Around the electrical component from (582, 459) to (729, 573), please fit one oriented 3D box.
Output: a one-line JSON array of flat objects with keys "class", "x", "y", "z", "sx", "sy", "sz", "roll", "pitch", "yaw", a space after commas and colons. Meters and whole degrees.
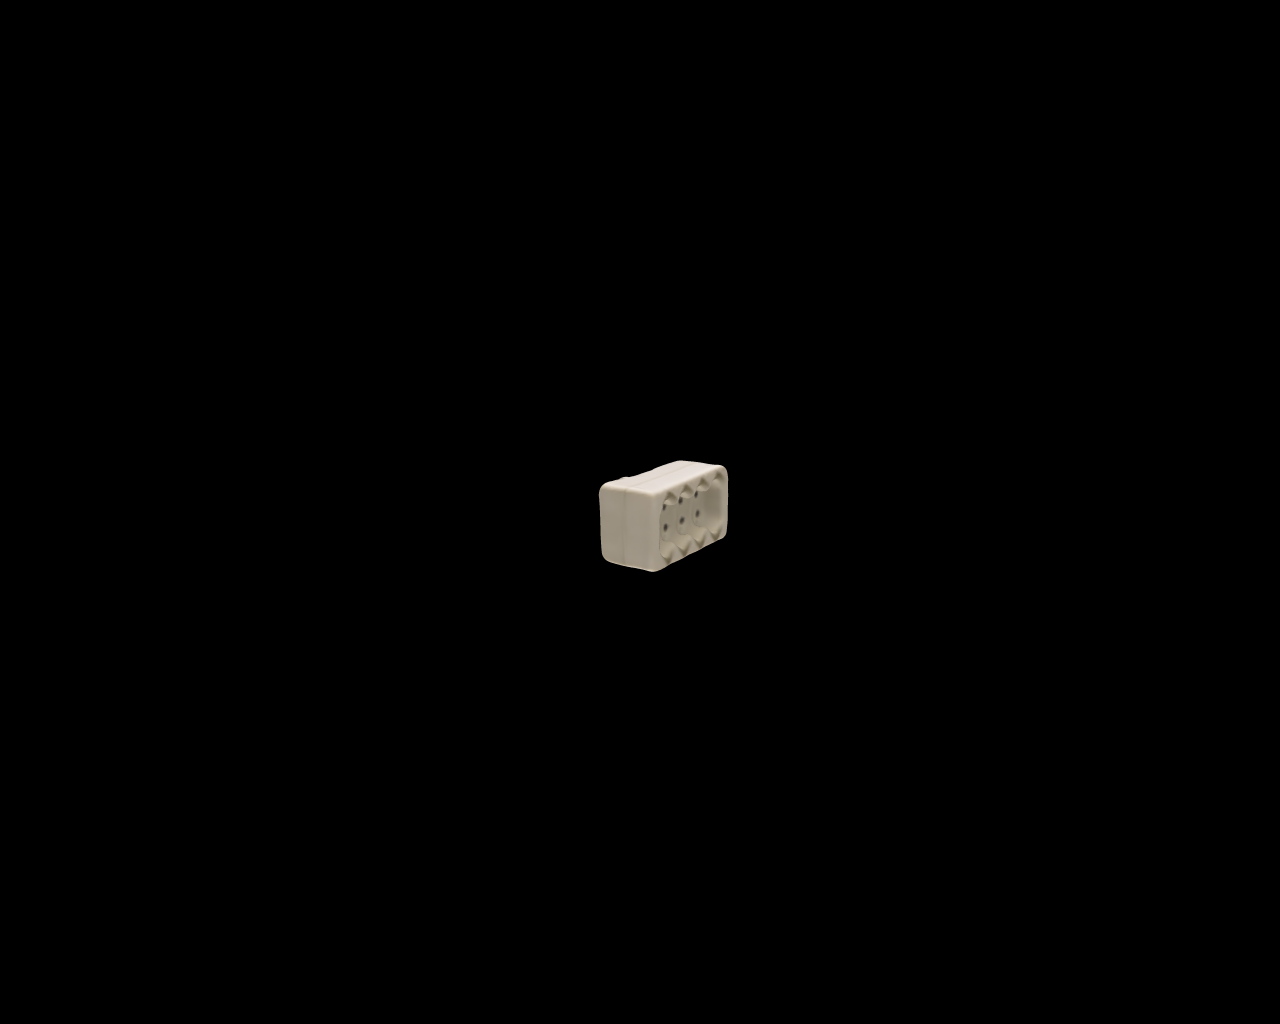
[{"class": "electrical component", "x": 0.001, "y": -0.003, "z": 0.650, "sx": 0.076, "sy": 0.047, "sz": 0.083, "roll": 11, "pitch": 19, "yaw": 34}]
